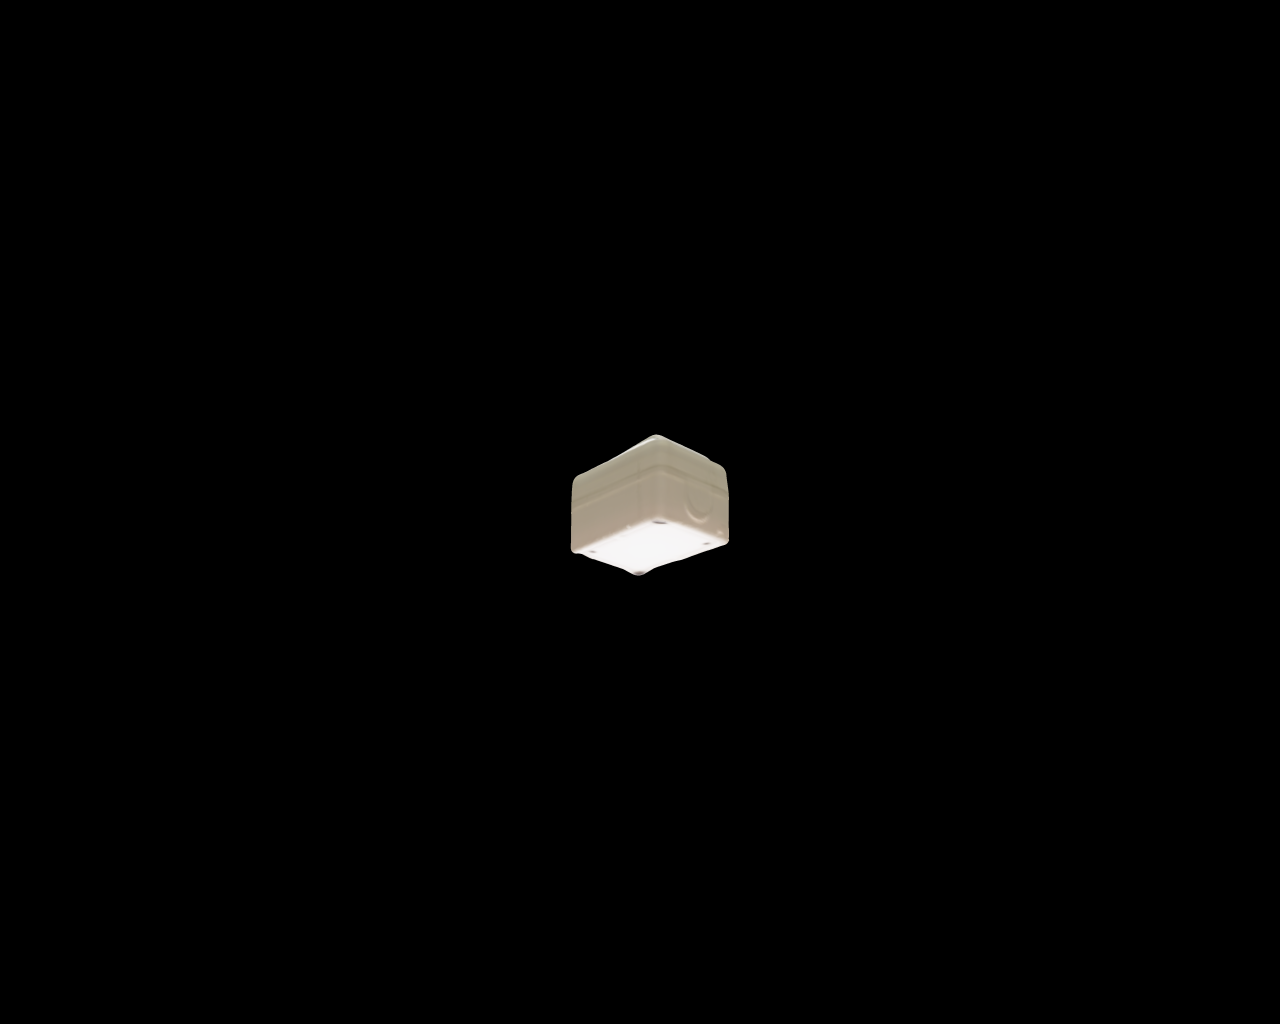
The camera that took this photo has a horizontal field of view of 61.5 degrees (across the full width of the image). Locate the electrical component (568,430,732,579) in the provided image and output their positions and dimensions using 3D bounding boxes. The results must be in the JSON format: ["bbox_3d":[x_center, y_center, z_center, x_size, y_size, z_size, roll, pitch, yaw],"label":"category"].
[{"bbox_3d":[0.001,-0.003,0.650,0.062,0.061,0.096,21,-31,-40],"label":"electrical component"}]
